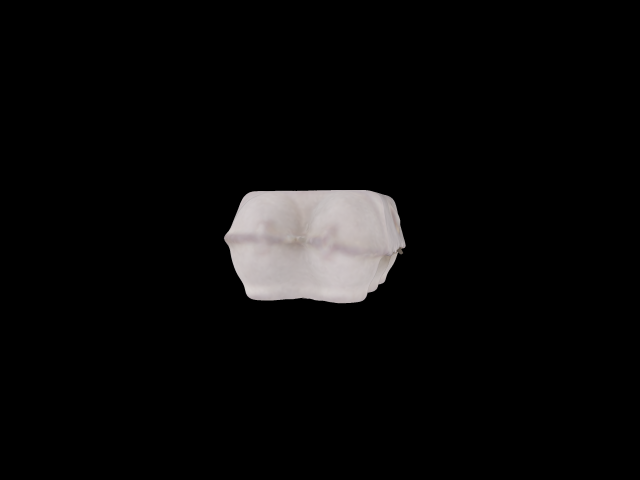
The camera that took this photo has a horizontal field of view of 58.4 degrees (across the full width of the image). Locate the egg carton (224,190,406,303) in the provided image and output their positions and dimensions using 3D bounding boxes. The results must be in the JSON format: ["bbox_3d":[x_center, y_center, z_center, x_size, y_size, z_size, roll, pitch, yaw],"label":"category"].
[{"bbox_3d":[0.004,0.001,0.400,0.107,0.069,0.150,0,2,12],"label":"egg carton"}]
